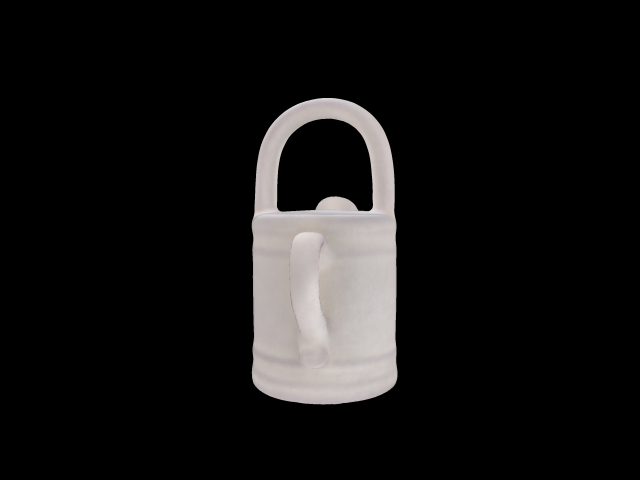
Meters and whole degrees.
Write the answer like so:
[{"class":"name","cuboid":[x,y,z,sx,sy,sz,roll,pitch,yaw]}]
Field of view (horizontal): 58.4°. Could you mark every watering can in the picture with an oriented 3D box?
[{"class":"watering can","cuboid":[0.001,0.001,0.400,0.101,0.194,0.172,-1,4,-14]}]
